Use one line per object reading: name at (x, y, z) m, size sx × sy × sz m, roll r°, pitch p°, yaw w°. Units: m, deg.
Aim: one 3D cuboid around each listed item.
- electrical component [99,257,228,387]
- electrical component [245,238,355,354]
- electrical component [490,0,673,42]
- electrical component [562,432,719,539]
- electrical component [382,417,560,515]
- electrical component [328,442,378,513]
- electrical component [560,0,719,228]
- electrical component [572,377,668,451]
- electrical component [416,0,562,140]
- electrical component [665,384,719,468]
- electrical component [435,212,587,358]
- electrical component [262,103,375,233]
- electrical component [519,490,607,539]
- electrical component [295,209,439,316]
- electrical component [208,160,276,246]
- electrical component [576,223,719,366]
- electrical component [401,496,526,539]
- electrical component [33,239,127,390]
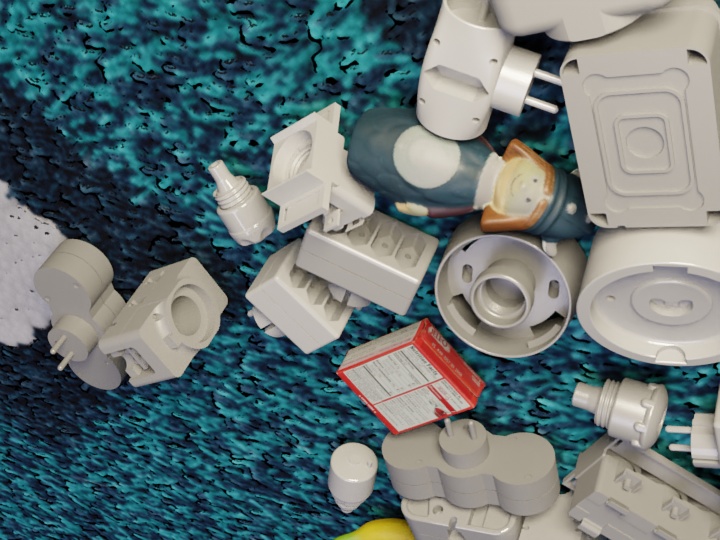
electrical component at (-0.146, 0.039, 0.822) m, size 0.056 × 0.089 × 0.050 m, roll -16°, pitch 121°, yaw 36°
electrical component at (-0.053, 0.026, 0.795) m, size 0.066 × 0.047 × 0.077 m, roll 45°, pitch 134°, yaw -17°
electrical component at (0.112, -0.155, 0.540) m, size 0.095 × 0.053 × 0.059 m, roll -5°, pitch 127°, yaw 30°
electrical component at (0.219, 0.179, 0.792) m, size 0.121 × 0.063 × 0.078 m, roll 31°, pitch 137°, yaw -3°
electrical component at (0.082, 0.141, 0.832) m, size 0.138 × 0.052 × 0.073 m, roll 3°, pitch 131°, yaw 24°
electrical component at (-0.008, 0.182, 0.923) m, size 0.040 × 0.040 × 0.078 m, roll 18°, pitch 136°, yaw 10°
electrical component at (0.158, -0.084, 0.581) m, size 0.078 × 0.057 × 0.113 m, roll 0°, pitch 130°, yaw 26°
electrical component at (0.180, 0.095, 0.748) m, size 0.062 × 0.048 × 0.048 m, roll 16°, pitch 136°, yaw 22°
electrical component at (0.077, -0.110, 0.607) m, size 0.079 × 0.043 × 0.077 m, roll 21°, pitch 136°, yaw 8°
electrical component at (0.247, 0.116, 0.731) m, size 0.076 × 0.047 × 0.083 m, roll -1°, pitch 130°, yaw 27°
electrical component at (0.099, 0.008, 0.708) m, size 0.099 × 0.064 × 0.099 m, roll 10°, pitch 120°, yaw 18°
electrical component at (-0.023, -0.060, 0.686) m, size 0.042 × 0.081 × 0.064 m, roll -22°, pitch 140°, yaw 39°
electrical component at (0.158, 0.220, 0.840) m, size 0.050 × 0.089 × 0.055 m, roll -6°, pitch 127°, yaw 31°
electrical component at (0.000, 0.000, 0.745) m, size 0.083 × 0.047 × 0.075 m, roll 25°, pitch 136°, yaw 3°
electrical component at (-0.086, -0.049, 0.751) m, size 0.035 × 0.035 × 0.061 m, roll -11°, pitch 122°, yaw 34°
electrical component at (0.187, 0.004, 0.641) m, size 0.108 × 0.060 × 0.108 m, roll 10°, pitch 146°, yaw 7°
electrical component at (0.088, 0.199, 0.875) m, size 0.095 × 0.053 × 0.059 m, roll 5°, pitch 141°, yaw 25°
electrical component at (-0.231, 0.050, 0.886) m, size 0.052 × 0.073 × 0.138 m, roll 8°, pitch 133°, yaw 20°
